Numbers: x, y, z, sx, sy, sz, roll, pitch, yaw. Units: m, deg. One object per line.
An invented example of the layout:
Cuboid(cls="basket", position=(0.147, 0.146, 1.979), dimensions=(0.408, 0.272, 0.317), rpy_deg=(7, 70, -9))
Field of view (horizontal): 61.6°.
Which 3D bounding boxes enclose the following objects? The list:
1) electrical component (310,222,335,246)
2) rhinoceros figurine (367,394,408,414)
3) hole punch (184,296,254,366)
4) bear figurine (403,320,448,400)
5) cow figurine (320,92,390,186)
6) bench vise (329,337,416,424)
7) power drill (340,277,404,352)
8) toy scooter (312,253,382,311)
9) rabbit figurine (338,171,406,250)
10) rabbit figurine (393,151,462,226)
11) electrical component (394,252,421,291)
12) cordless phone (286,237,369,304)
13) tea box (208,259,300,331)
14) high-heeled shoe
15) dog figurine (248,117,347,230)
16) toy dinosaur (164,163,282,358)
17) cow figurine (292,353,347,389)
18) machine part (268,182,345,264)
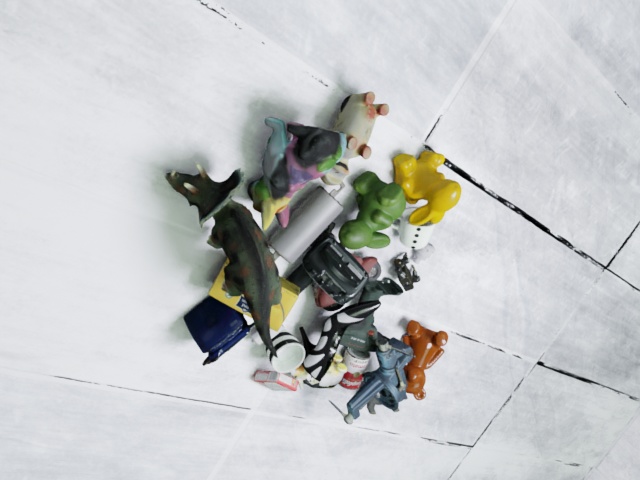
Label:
Cuboid(cls="electrical component", position=(-0.003, -0.004, 1.231), dimensions=(0.063, 0.021, 0.094), rpy_deg=(15, 110, -34))
Cuboid(cls="rhinoceros figurine", position=(0.202, 0.437, 1.565), dimensions=(0.190, 0.073, 0.112), rpy_deg=(-5, 108, -24))
Cuboid(cls="hole punch", position=(-0.223, 0.183, 1.163), dimensions=(0.142, 0.116, 0.092), rpy_deg=(-36, 120, -6))
Cuboid(cls="bear figurine", position=(0.267, 0.334, 1.482), dimensions=(0.196, 0.120, 0.131), rpy_deg=(-64, 164, -14))
Cuboid(cls="cow figurine", position=(0.049, -0.204, 1.099), dimensions=(0.085, 0.127, 0.194), rpy_deg=(22, 91, -36))
Cuboid(cls="bench vise", position=(0.146, 0.368, 1.372), dimensions=(0.240, 0.129, 0.223), rpy_deg=(-36, 140, -26))
Cuboid(cls="power drill", position=(0.135, 0.196, 1.391), dimensions=(0.232, 0.086, 0.207), rpy_deg=(12, 118, -30))
Cuboid(cls="toy scooter", position=(0.049, 0.077, 1.272), dimensions=(0.184, 0.075, 0.135), rpy_deg=(-36, 120, -3))
Cuboid(cls="rabbit figurine", position=(0.104, -0.046, 1.210), dimensions=(0.170, 0.121, 0.159), rpy_deg=(-48, 149, -12))
Cuboid(cls="rabbit figurine", position=(0.244, -0.110, 1.212), dimensions=(0.122, 0.173, 0.162), rpy_deg=(-3, 113, -31))
Cuboid(cls="electrical component", position=(0.223, 0.082, 1.377), dimensions=(0.045, 0.078, 0.102), rpy_deg=(-24, 124, 14))
Cuboid(cls="cordless phone", position=(0.003, 0.097, 1.212), dimensions=(0.146, 0.089, 0.184), rpy_deg=(46, 114, -1))
Cuboid(cls="tea box", position=(-0.138, 0.108, 1.144), dimensions=(0.170, 0.068, 0.098), rpy_deg=(28, 101, -6))
Cuboid(cls="high-heeled shoe", position=(0.055, 0.242, 1.279), dimensions=(0.249, 0.145, 0.086), rpy_deg=(-25, 177, 24))
Cuboid(cls="dog figurine", position=(-0.052, -0.119, 1.048), dimensions=(0.108, 0.192, 0.219), rpy_deg=(-15, 120, -60))
Cuboid(cls="toy dinosaur", position=(-0.142, 0.028, 1.008), dimensions=(0.131, 0.192, 0.404), rpy_deg=(-27, 84, -12))
Cuboid(cls="cow figurine", position=(-0.018, 0.348, 1.395), dimensions=(0.167, 0.068, 0.098), rpy_deg=(7, 119, -30))
Cuboid(cls="machine part", position=(-0.031, -0.033, 1.164), dimensions=(0.243, 0.079, 0.079), rpy_deg=(-47, 128, 1))
